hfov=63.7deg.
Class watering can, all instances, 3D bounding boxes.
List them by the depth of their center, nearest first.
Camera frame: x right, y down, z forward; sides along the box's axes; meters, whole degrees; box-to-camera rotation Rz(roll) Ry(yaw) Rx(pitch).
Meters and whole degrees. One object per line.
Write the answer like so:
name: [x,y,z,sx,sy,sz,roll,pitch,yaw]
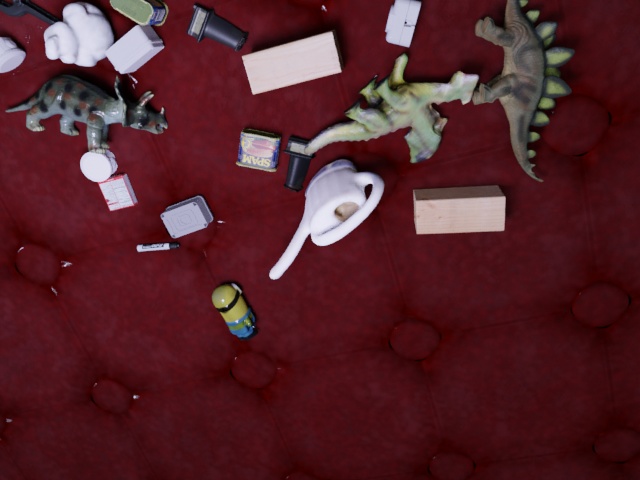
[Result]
watering can: [0.004,-0.062,1.235,0.344,0.102,0.230,-35,33,19]

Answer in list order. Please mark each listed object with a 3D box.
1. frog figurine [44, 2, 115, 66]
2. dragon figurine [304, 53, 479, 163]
frog figurine: [-0.544,-0.461,1.160,0.123,0.135,0.162,8,25,2]
dragon figurine: [0.180,-0.267,1.199,0.405,0.240,0.125,-38,23,28]
